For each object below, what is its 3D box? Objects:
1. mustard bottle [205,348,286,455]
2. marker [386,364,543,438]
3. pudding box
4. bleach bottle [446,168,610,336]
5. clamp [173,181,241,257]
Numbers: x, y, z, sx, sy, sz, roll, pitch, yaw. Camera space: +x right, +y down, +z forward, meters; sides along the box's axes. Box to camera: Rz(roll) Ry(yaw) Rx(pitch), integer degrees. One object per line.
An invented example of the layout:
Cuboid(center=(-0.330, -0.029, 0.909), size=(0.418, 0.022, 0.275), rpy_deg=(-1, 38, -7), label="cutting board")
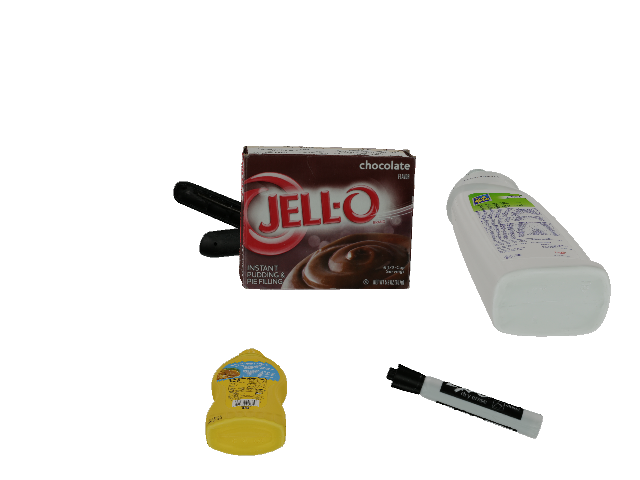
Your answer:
Cuboid(center=(-0.091, 0.193, 1.347), size=(0.096, 0.058, 0.191), rpy_deg=(-2, 26, 0), label="mustard bottle")
Cuboid(center=(0.109, 0.121, 0.813), size=(0.121, 0.020, 0.020), rpy_deg=(19, 3, 9), label="marker")
Cuboid(center=(0.004, -0.016, 0.701), size=(0.113, 0.090, 0.039), rpy_deg=(0, 17, -7), label="pudding box")
Cuboid(center=(0.177, -0.004, 0.978), size=(0.102, 0.068, 0.251), rpy_deg=(-1, 27, -4), label="bleach bottle")
Cuboid(center=(-0.047, -0.004, 1.110), size=(0.209, 0.036, 0.164), rpy_deg=(14, 19, -15), label="clamp")
